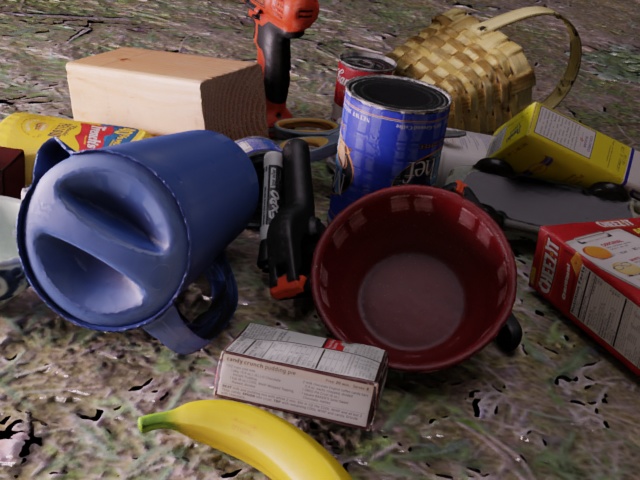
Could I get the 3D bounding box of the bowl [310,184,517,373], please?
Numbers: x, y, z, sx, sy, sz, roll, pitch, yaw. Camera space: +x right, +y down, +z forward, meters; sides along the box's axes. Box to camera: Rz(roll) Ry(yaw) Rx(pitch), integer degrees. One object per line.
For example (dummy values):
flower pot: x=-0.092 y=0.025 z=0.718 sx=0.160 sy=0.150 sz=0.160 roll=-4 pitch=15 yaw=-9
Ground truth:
bowl: x=0.074 y=0.038 z=0.852 sx=0.162 sy=0.055 sz=0.162 roll=-2 pitch=64 yaw=3

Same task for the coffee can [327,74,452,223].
coffee can: x=0.066 y=-0.078 z=1.035 sx=0.102 sy=0.140 sz=0.103 roll=6 pitch=26 yaw=-3

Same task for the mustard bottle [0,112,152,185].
mustard bottle: x=-0.220 y=-0.081 z=1.045 sx=0.192 sy=0.058 sz=0.096 roll=8 pitch=29 yaw=9

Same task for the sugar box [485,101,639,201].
sugar box: x=0.266 y=-0.072 z=1.079 sx=0.176 sy=0.048 sz=0.093 roll=25 pitch=-21 yaw=-11

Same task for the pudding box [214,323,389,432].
pudding box: x=-0.011 y=0.095 z=0.760 sx=0.113 sy=0.039 sz=0.090 roll=10 pitch=10 yaw=7

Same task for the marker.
marker: x=-0.044 y=-0.025 z=0.948 sx=0.020 sy=0.020 sz=0.121 roll=5 pitch=59 yaw=-5

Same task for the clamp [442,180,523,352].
clamp: x=0.098 y=0.013 z=0.953 sx=0.164 sy=0.036 sz=0.210 roll=9 pitch=38 yaw=4

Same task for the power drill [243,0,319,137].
power drill: x=-0.072 y=-0.227 z=1.247 sx=0.057 sy=0.188 sz=0.185 roll=-10 pitch=33 yaw=-29

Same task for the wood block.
wood block: x=-0.161 y=-0.143 z=1.116 sx=0.206 sy=0.090 sz=0.090 roll=15 pitch=29 yaw=38

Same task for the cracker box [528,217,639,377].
cracker box: x=0.308 y=0.056 z=0.913 sx=0.164 sy=0.072 sz=0.214 roll=-5 pitch=28 yaw=-25

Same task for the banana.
banana: x=-0.026 y=0.149 z=0.679 sx=0.198 sy=0.037 sz=0.069 roll=25 pitch=49 yaw=33

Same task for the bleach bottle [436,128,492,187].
bleach bottle: x=0.227 y=-0.072 z=1.159 sx=0.250 sy=0.068 sz=0.102 roll=7 pitch=27 yaw=-8

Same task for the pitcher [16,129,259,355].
pitcher: x=-0.124 y=-0.014 z=0.861 sx=0.145 sy=0.149 sz=0.242 roll=11 pitch=15 yaw=10

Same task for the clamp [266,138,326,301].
clamp: x=-0.006 y=0.001 z=0.940 sx=0.039 sy=0.120 sz=0.171 roll=-23 pitch=35 yaw=30

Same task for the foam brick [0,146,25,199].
foam brick: x=-0.320 y=-0.057 z=0.990 sx=0.078 sy=0.051 sz=0.053 roll=10 pitch=27 yaw=4

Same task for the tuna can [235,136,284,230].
tuna can: x=-0.062 y=-0.053 z=1.014 sx=0.086 sy=0.086 sz=0.034 roll=-5 pitch=31 yaw=-25

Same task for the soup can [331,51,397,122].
soup can: x=0.049 y=-0.160 z=1.241 sx=0.068 sy=0.102 sz=0.068 roll=6 pitch=27 yaw=-3

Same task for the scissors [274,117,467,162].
scissors: x=0.042 y=-0.100 z=1.098 sx=0.202 sy=0.016 sz=0.096 roll=7 pitch=33 yaw=18
